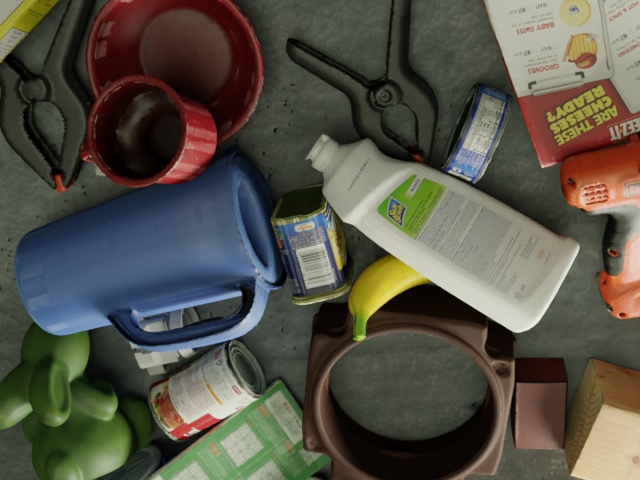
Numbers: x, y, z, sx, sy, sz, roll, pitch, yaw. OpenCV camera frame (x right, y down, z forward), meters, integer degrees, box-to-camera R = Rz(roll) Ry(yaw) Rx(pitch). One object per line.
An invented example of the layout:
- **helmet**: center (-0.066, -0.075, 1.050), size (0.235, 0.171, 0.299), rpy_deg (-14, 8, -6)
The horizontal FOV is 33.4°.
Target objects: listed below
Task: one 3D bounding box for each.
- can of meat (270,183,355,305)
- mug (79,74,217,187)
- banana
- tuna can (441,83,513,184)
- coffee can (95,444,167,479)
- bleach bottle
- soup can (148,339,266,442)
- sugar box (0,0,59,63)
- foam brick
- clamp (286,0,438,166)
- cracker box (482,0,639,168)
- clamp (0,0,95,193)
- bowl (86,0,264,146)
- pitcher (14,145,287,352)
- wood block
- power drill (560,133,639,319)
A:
- **can of meat**: center (-0.007, 0.001, 1.000), size (0.057, 0.102, 0.084), rpy_deg (-13, 108, 9)
- **mug**: center (-0.150, -0.087, 0.918), size (0.117, 0.081, 0.093), rpy_deg (-16, 85, 17)
- **banana**: center (0.101, 0.035, 1.006), size (0.197, 0.037, 0.070), rpy_deg (-20, 74, -21)
- **tuna can**: center (0.139, -0.096, 0.953), size (0.034, 0.086, 0.086), rpy_deg (22, 112, -1)
- **coffee can**: center (-0.179, 0.304, 1.138), size (0.103, 0.102, 0.140), rpy_deg (-27, 107, 15)
- **bleach bottle**: center (0.103, -0.022, 0.967), size (0.251, 0.068, 0.102), rpy_deg (33, 73, -3)
- **soup can**: center (-0.115, 0.153, 1.090), size (0.102, 0.068, 0.068), rpy_deg (-31, 105, 16)
- **sugar box**: center (-0.281, -0.230, 0.942), size (0.176, 0.048, 0.093), rpy_deg (-43, 86, 6)
- **foam brick**: center (0.218, 0.163, 1.065), size (0.051, 0.053, 0.078), rpy_deg (0, 112, 6)
- **clamp**: center (0.047, -0.137, 0.972), size (0.120, 0.039, 0.171), rpy_deg (-15, 110, 16)
- **cracker box**: center (0.231, -0.192, 0.913), size (0.164, 0.072, 0.213), rpy_deg (-19, 110, 14)
- **clamp**: center (-0.275, -0.148, 1.004), size (0.164, 0.036, 0.210), rpy_deg (-1, 108, 9)
- **bowl**: center (-0.127, -0.163, 0.971), size (0.162, 0.055, 0.162), rpy_deg (2, 112, 5)
- **pitcher**: center (-0.159, 0.021, 1.004), size (0.243, 0.149, 0.145), rpy_deg (-17, 109, 16)
- **wood block**: center (0.354, 0.201, 1.045), size (0.206, 0.090, 0.091), rpy_deg (16, 113, -1)
- **power drill**: center (0.313, -0.019, 0.948), size (0.184, 0.057, 0.187), rpy_deg (-10, 131, 10)
